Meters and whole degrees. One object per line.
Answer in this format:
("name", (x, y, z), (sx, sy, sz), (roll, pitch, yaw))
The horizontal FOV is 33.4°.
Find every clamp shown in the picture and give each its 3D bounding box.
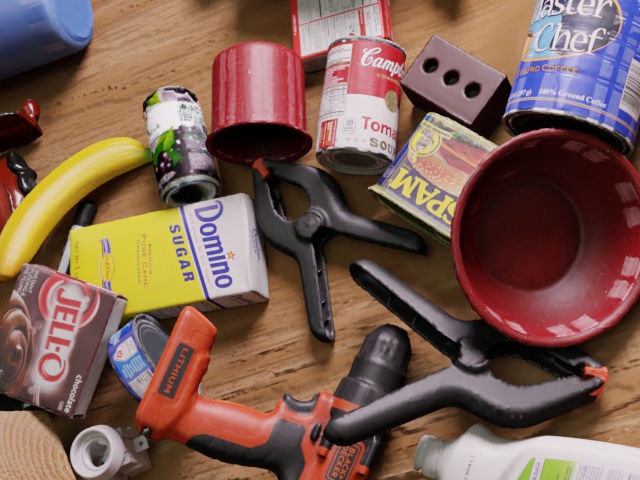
("clamp", (0.106, 0.100, 0.797), (0.210, 0.036, 0.164), (13, 52, 8))
("clamp", (-0.006, 0.001, 0.907), (0.172, 0.039, 0.120), (40, 88, 27))

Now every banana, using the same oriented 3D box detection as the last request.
("banana", (-0.230, -0.039, 0.975), (0.197, 0.037, 0.070), (-42, 42, -22))

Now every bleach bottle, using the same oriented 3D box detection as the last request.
("bleach bottle", (0.189, 0.182, 0.763), (0.251, 0.068, 0.102), (14, 80, 27))

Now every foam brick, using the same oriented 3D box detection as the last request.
("foam brick", (0.115, -0.125, 0.887), (0.078, 0.051, 0.053), (35, 89, 26))

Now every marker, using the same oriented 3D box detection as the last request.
("marker", (-0.234, 0.019, 1.001), (0.020, 0.020, 0.121), (12, 79, 24))

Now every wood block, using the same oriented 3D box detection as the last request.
("wood block", (-0.307, 0.238, 0.898), (0.206, 0.090, 0.090), (-43, 62, 24))

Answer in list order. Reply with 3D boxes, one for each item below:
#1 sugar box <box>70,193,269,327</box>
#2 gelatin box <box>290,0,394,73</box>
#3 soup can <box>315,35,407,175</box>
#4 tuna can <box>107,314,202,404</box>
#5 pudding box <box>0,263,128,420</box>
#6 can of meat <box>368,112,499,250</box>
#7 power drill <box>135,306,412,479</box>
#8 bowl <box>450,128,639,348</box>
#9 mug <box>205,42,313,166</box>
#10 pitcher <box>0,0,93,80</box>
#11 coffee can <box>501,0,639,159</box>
("sugar box", (-0.136, 0.022, 0.947), (0.176, 0.048, 0.093), (-13, 70, 19))
("gelatin box", (0.020, -0.197, 0.958), (0.089, 0.030, 0.073), (-12, 70, 19))
("soup can", (0.035, -0.113, 0.906), (0.069, 0.068, 0.102), (2, 76, 22))
("tuna can", (-0.140, 0.107, 0.902), (0.034, 0.086, 0.086), (-37, 65, 9))
("pudding box", (-0.226, 0.086, 0.913), (0.090, 0.039, 0.113), (18, 86, 12))
("can of meat", (0.105, -0.045, 0.865), (0.102, 0.057, 0.084), (34, 86, 25))
("power drill", (-0.036, 0.123, 0.835), (0.187, 0.057, 0.184), (24, 74, 0))
("bowl", (0.168, -0.002, 0.804), (0.162, 0.055, 0.162), (-1, 93, -10))
("mug", (-0.060, -0.116, 0.940), (0.117, 0.093, 0.081), (-30, 56, 54))
("pitcher", (-0.354, -0.218, 1.068), (0.243, 0.145, 0.149), (-13, 83, 14))
("coffee can", (0.209, -0.143, 0.826), (0.103, 0.102, 0.140), (14, 80, 24))
